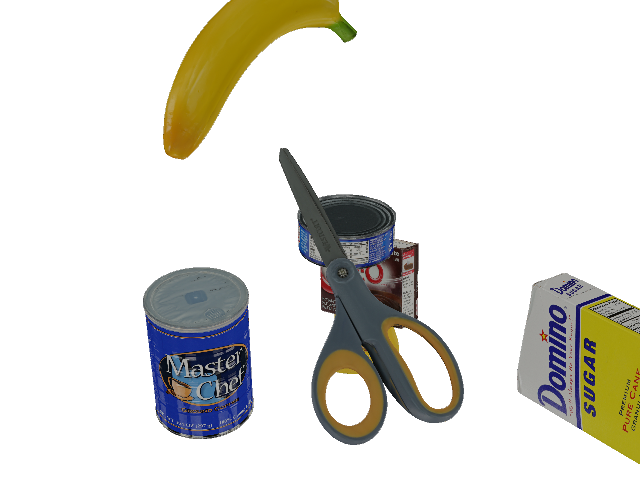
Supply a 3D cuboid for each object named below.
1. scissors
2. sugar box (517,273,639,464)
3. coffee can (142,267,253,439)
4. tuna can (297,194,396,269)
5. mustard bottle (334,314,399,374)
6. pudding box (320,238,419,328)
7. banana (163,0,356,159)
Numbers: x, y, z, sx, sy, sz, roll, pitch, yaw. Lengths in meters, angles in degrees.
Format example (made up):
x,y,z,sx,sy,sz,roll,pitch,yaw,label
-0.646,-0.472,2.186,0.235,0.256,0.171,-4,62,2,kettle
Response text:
x,y,z,sx,sy,sz,roll,pitch,yaw,label
0.003,0.038,0.644,0.096,0.202,0.016,-36,-20,-14,scissors
0.216,0.099,0.730,0.048,0.093,0.176,-16,30,-39,sugar box
-0.120,0.112,1.071,0.103,0.140,0.103,0,32,0,coffee can
0.023,-0.008,0.928,0.086,0.034,0.086,0,27,0,tuna can
0.060,0.084,1.438,0.096,0.192,0.058,-3,21,-8,mustard bottle
0.052,0.040,1.164,0.114,0.090,0.039,9,19,35,pudding box
-0.041,-0.127,0.696,0.037,0.069,0.197,-11,23,49,banana
